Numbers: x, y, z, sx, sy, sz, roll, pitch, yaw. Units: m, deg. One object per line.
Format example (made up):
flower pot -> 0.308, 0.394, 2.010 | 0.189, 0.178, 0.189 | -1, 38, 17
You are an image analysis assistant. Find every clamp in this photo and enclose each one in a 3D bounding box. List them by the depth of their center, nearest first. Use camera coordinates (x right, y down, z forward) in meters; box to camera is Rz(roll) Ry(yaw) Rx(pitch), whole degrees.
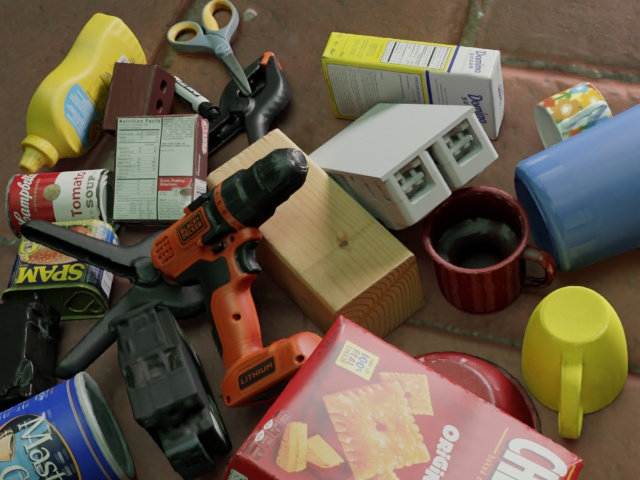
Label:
clamp -> -0.166, 0.046, 0.995 | 0.209, 0.036, 0.164 | -4, 61, -17
clamp -> -0.089, -0.128, 1.136 | 0.120, 0.039, 0.171 | 2, 52, 19

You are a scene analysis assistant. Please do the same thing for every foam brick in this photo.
foam brick -> -0.194, -0.146, 1.148 | 0.051, 0.053, 0.078 | 8, 85, 18

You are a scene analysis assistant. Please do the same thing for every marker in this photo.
marker -> -0.138, -0.152, 1.152 | 0.020, 0.020, 0.121 | -35, 36, -12

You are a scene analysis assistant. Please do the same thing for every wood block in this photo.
wood block -> -0.007, 0.001, 0.994 | 0.090, 0.090, 0.206 | -36, 55, -13

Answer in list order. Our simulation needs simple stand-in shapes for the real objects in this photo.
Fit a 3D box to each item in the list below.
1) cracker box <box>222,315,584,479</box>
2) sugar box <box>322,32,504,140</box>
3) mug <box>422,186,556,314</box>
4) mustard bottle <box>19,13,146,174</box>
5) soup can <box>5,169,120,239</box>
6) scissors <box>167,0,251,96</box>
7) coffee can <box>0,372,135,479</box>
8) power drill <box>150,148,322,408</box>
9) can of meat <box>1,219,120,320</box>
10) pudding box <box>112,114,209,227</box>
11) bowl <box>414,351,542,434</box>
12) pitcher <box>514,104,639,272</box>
cracker box -> 0.060, 0.170, 0.763 | 0.214, 0.072, 0.164 | 30, 44, 12
sugar box -> 0.095, -0.156, 1.076 | 0.176, 0.093, 0.048 | 9, 58, 18
mug -> 0.153, 0.015, 0.949 | 0.117, 0.081, 0.093 | 13, 60, 22
mustard bottle -> -0.264, -0.147, 1.155 | 0.058, 0.096, 0.191 | 18, 62, 23
soup can -> -0.261, -0.037, 1.096 | 0.102, 0.068, 0.068 | -3, 55, 11
scissors -> -0.126, -0.207, 1.194 | 0.096, 0.016, 0.202 | -18, 43, 9
coffee can -> -0.244, 0.189, 0.911 | 0.140, 0.103, 0.103 | -26, 54, -5
power drill -> -0.054, 0.035, 0.916 | 0.185, 0.057, 0.188 | -35, 67, 33
can of meat -> -0.253, 0.030, 1.055 | 0.102, 0.057, 0.084 | -4, 53, 11
pudding box -> -0.162, -0.070, 1.084 | 0.090, 0.039, 0.113 | 1, 84, 15
bowl -> 0.101, 0.152, 0.884 | 0.162, 0.055, 0.162 | -7, 54, 9
pitcher -> 0.306, -0.054, 0.942 | 0.243, 0.145, 0.149 | -23, 41, 1
